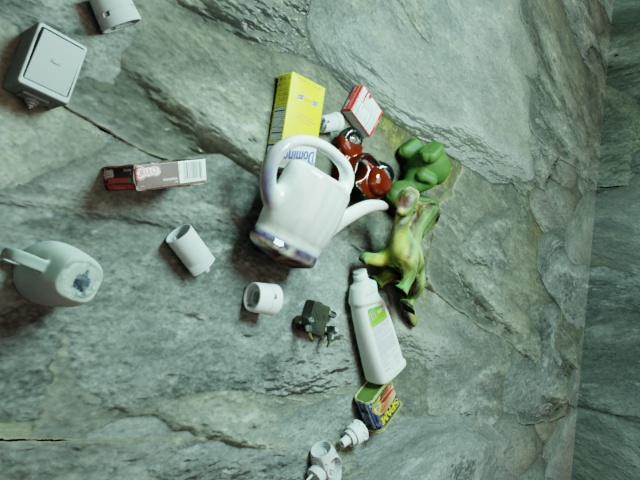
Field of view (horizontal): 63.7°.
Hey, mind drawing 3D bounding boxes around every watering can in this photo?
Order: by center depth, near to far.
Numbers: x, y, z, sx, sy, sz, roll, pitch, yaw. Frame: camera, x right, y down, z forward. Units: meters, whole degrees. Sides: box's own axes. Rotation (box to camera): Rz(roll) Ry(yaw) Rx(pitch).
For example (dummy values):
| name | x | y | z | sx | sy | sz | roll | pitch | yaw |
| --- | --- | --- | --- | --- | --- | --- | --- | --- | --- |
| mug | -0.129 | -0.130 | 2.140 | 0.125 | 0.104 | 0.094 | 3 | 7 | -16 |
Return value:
| name | x | y | z | sx | sy | sz | roll | pitch | yaw |
| --- | --- | --- | --- | --- | --- | --- | --- | --- | --- |
| watering can | 0.003 | -0.047 | 0.935 | 0.343 | 0.105 | 0.225 | 31 | 85 | -48 |

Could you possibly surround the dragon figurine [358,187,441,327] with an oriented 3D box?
| name | x | y | z | sx | sy | sz | roll | pitch | yaw |
| --- | --- | --- | --- | --- | --- | --- | --- | --- | --- |
| dragon figurine | 0.218 | 0.026 | 1.161 | 0.245 | 0.123 | 0.402 | -55 | 146 | -15 |
